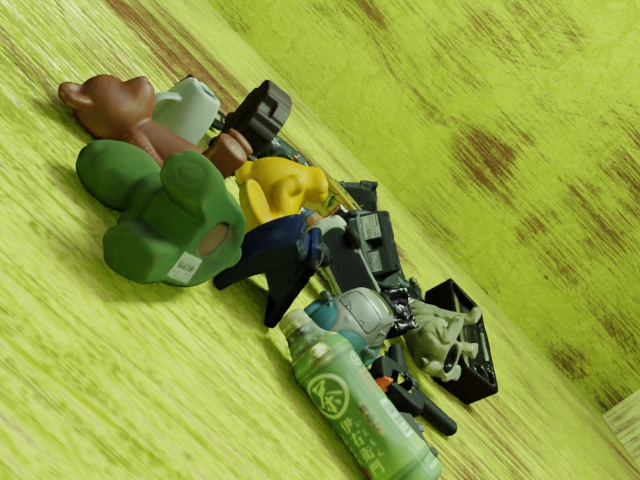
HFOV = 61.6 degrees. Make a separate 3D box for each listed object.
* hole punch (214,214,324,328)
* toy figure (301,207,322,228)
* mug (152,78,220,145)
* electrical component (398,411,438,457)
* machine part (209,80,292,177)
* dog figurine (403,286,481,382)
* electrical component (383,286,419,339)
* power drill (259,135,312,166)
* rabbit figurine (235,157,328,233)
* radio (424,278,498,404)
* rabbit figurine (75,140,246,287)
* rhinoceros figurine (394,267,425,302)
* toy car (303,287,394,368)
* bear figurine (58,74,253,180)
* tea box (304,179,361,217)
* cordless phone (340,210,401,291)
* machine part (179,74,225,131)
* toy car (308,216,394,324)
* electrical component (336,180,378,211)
[{"bbox_3d":[-0.057,0.021,0.633,0.092,0.115,0.142,36,16,-10],"label":"hole punch"},{"bbox_3d":[-0.004,-0.002,0.947,0.058,0.064,0.154,4,48,-48],"label":"toy figure"},{"bbox_3d":[-0.202,-0.179,0.756,0.081,0.107,0.109,53,13,27],"label":"mug"},{"bbox_3d":[0.115,0.250,0.680,0.094,0.021,0.063,31,22,-48],"label":"electrical component"},{"bbox_3d":[-0.120,-0.194,0.918,0.056,0.179,0.179,38,17,-25],"label":"machine part"},{"bbox_3d":[0.163,0.158,0.942,0.191,0.121,0.172,14,15,36],"label":"dog figurine"},{"bbox_3d":[0.111,0.127,0.898,0.048,0.119,0.075,-7,75,-23],"label":"electrical component"},{"bbox_3d":[-0.062,-0.151,1.146,0.232,0.086,0.207,39,20,-22],"label":"power drill"},{"bbox_3d":[-0.063,-0.035,0.764,0.162,0.122,0.173,26,45,-42],"label":"rabbit figurine"},{"bbox_3d":[0.279,0.200,1.072,0.131,0.073,0.230,41,34,-25],"label":"radio"},{"bbox_3d":[-0.154,-0.044,0.525,0.170,0.121,0.159,36,6,21],"label":"rabbit figurine"},{"bbox_3d":[0.145,0.095,1.106,0.190,0.073,0.112,41,28,-36],"label":"rhinoceros figurine"},{"bbox_3d":[0.046,0.113,0.696,0.109,0.103,0.161,53,17,20],"label":"toy car"},{"bbox_3d":[-0.191,-0.134,0.635,0.195,0.132,0.120,51,8,-10],"label":"bear figurine"},{"bbox_3d":[0.046,-0.031,1.094,0.170,0.098,0.068,48,13,9],"label":"tea box"},{"bbox_3d":[0.088,0.037,0.955,0.184,0.089,0.146,73,7,-68],"label":"cordless phone"},{"bbox_3d":[-0.234,-0.268,1.053,0.084,0.039,0.139,12,38,-52],"label":"machine part"},{"bbox_3d":[0.046,0.060,0.820,0.201,0.073,0.056,64,-17,-2],"label":"toy car"},{"bbox_3d":[0.071,-0.064,1.182,0.058,0.115,0.134,-68,158,-73],"label":"electrical component"}]
